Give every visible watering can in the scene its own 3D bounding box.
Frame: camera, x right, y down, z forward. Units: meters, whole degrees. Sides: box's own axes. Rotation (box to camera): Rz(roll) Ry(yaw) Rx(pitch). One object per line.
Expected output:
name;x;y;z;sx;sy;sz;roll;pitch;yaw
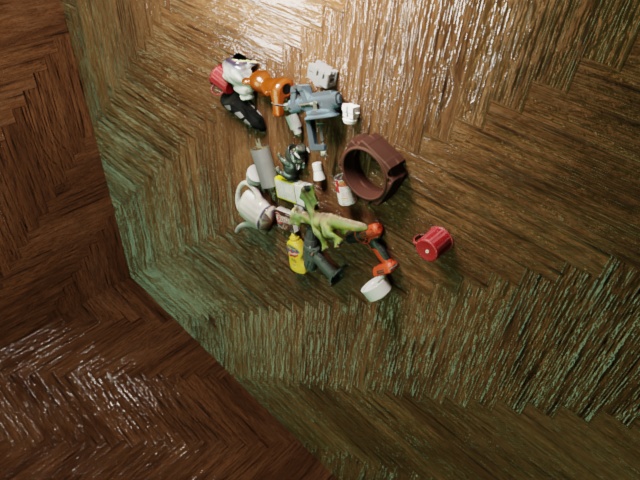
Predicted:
watering can;-0.295;-0.106;2.275;0.227;0.339;0.105;39;49;23

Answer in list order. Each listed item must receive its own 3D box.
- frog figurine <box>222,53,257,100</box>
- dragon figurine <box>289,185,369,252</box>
frog figurine;-0.298;-0.592;1.897;0.138;0.156;0.125;21;32;17
dragon figurine;0.006;-0.094;1.875;0.124;0.241;0.406;-42;10;-32
